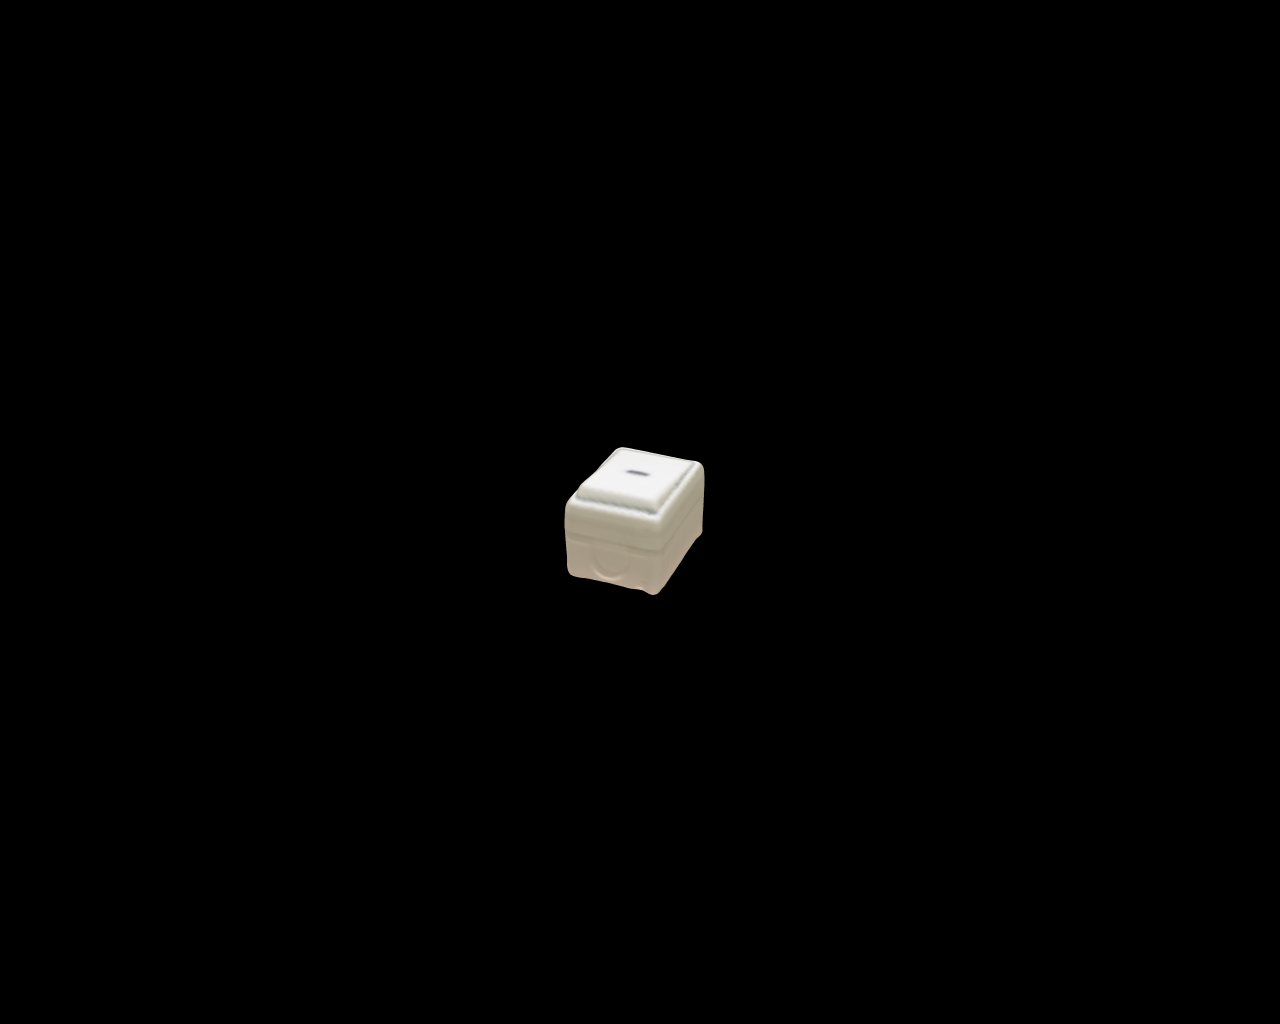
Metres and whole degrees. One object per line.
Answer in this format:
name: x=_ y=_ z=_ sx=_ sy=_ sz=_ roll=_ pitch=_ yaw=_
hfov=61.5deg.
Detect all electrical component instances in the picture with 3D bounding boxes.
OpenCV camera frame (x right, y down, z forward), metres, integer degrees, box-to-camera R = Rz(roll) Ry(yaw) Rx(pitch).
electrical component: x=0.001 y=-0.003 z=0.650 sx=0.062 sy=0.061 sz=0.096 roll=12 pitch=33 yaw=19
